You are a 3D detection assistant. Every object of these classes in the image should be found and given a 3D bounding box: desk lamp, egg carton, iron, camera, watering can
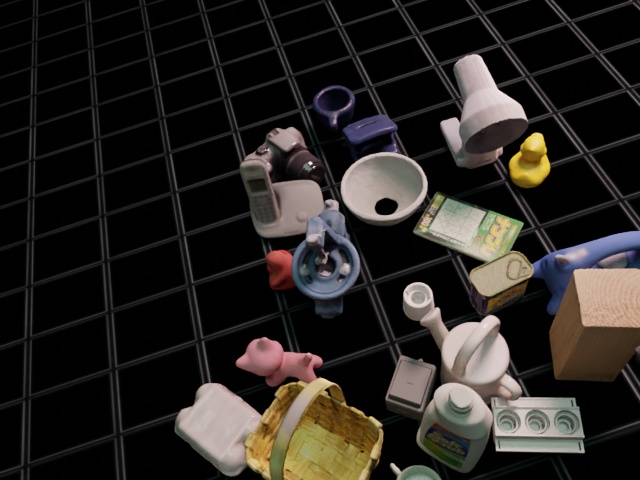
[{"bbox_3d":[0.303,-0.233,1.103,0.118,0.214,0.203,-16,56,1],"label":"desk lamp"},{"bbox_3d":[-0.158,0.304,0.931,0.150,0.069,0.107,28,66,25],"label":"egg carton"},{"bbox_3d":[0.484,0.030,0.941,0.258,0.142,0.118,-18,56,-1],"label":"iron"},{"bbox_3d":[-0.067,-0.160,1.196,0.143,0.101,0.136,-41,59,-16],"label":"camera"},{"bbox_3d":[0.226,0.173,0.866,0.172,0.194,0.101,17,62,21],"label":"watering can"}]

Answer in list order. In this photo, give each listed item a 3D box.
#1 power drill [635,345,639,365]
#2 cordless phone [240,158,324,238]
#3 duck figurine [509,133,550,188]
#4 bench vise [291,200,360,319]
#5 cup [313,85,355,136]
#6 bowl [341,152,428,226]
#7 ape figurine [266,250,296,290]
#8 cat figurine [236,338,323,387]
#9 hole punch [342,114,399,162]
[{"bbox_3d":[0.521,0.221,0.768,0.229,0.209,0.076,16,62,20],"label":"power drill"},{"bbox_3d":[-0.073,-0.089,1.100,0.147,0.185,0.094,-10,56,5],"label":"cordless phone"},{"bbox_3d":[0.410,-0.160,1.113,0.077,0.086,0.105,16,62,20],"label":"duck figurine"},{"bbox_3d":[-0.002,0.007,1.003,0.121,0.220,0.207,-16,56,1],"label":"bench vise"},{"bbox_3d":[0.036,-0.263,1.247,0.091,0.095,0.117,-4,57,8],"label":"cup"},{"bbox_3d":[0.126,-0.087,1.127,0.167,0.075,0.167,-5,57,8],"label":"bowl"},{"bbox_3d":[-0.074,0.050,1.066,0.076,0.092,0.078,18,63,22],"label":"ape figurine"},{"bbox_3d":[-0.068,0.199,0.952,0.127,0.118,0.067,1,58,12],"label":"cat figurine"},{"bbox_3d":[0.103,-0.223,1.210,0.108,0.091,0.101,-20,56,-2],"label":"hole punch"}]
